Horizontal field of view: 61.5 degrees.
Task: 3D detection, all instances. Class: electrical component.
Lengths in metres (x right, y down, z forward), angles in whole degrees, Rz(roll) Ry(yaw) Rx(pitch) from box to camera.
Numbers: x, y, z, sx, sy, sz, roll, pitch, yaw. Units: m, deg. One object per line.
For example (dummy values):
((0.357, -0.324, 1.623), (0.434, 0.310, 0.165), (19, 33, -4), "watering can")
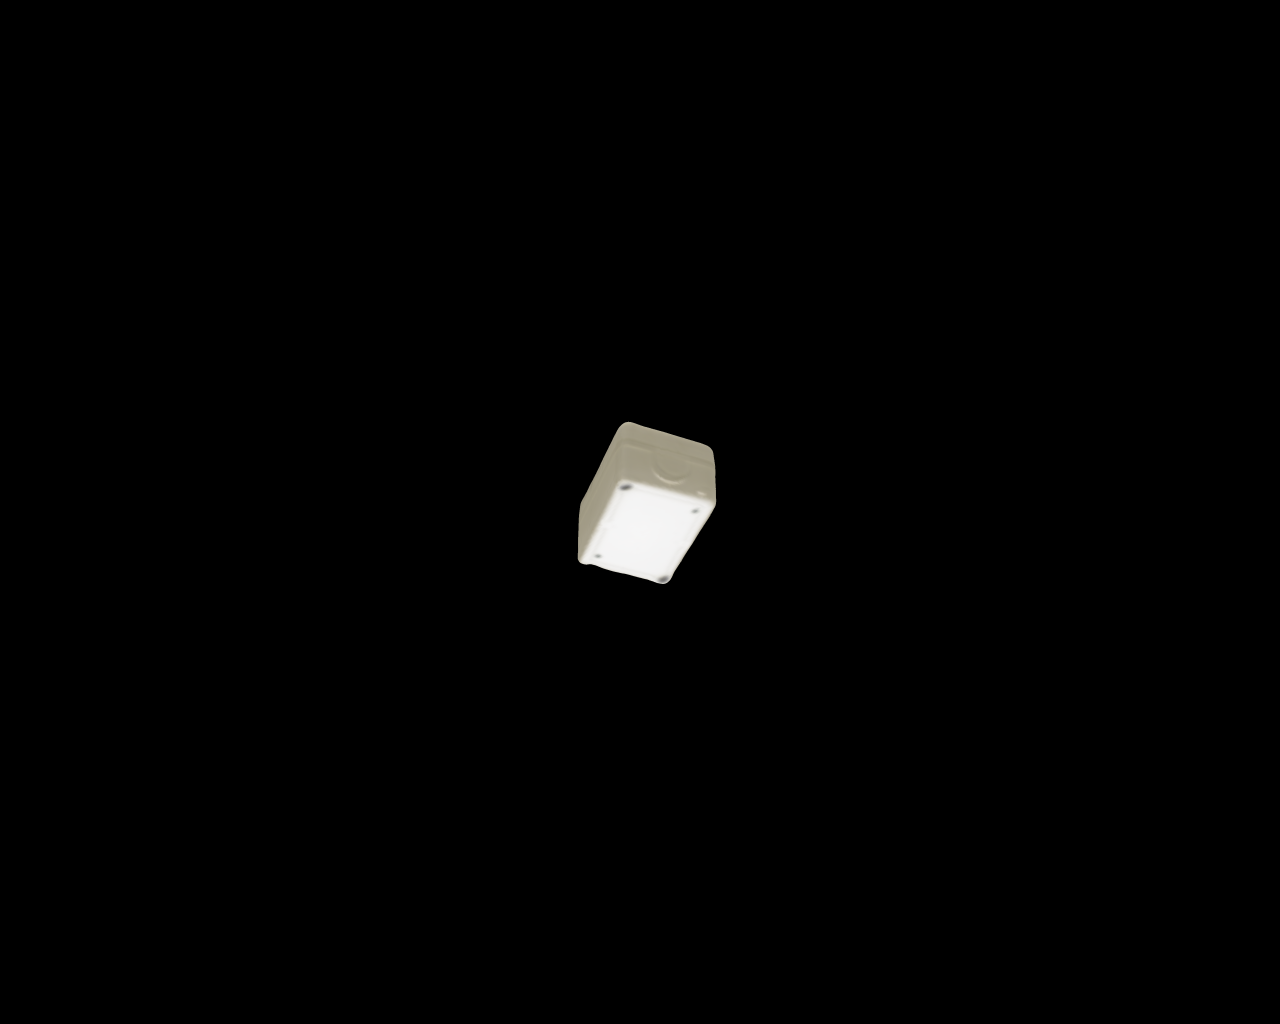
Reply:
((0.001, -0.003, 0.650), (0.062, 0.061, 0.096), (15, -46, -15), "electrical component")
